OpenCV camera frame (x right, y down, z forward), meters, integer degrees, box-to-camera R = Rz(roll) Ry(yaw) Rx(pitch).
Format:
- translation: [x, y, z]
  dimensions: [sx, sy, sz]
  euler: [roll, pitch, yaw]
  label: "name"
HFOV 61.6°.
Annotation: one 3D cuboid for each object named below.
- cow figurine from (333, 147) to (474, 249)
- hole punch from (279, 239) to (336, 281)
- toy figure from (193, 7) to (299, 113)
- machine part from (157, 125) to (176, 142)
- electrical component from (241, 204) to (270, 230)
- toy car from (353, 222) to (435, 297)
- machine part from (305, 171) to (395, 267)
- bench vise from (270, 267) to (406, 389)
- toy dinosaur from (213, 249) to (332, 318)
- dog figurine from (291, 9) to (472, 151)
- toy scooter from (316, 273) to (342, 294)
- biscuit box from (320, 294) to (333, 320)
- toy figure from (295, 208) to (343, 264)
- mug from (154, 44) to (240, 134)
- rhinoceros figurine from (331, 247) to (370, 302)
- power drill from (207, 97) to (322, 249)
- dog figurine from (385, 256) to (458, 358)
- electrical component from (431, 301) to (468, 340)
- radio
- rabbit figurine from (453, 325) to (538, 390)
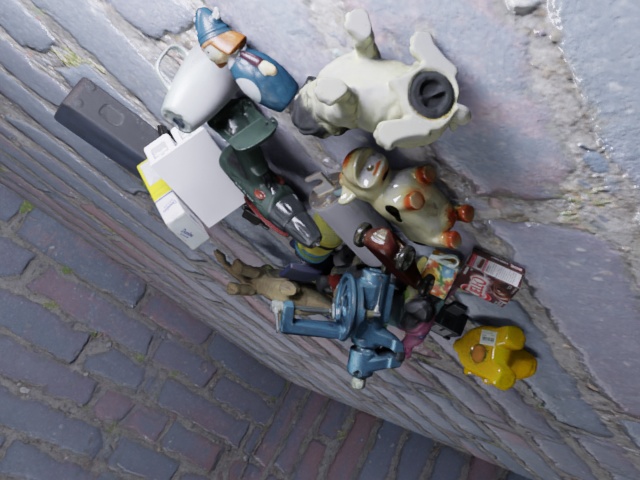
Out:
- translation: [0.107, -0.061, 0.747]
  dimensions: [0.194, 0.085, 0.127]
  euler: [36, 158, -30]
  label: "cow figurine"
- translation: [-0.021, 0.053, 1.174]
  dimensions: [0.116, 0.092, 0.142]
  euler: [28, 156, -9]
  label: "hole punch"
- translation: [-0.096, -0.223, 0.666]
  dimensions: [0.154, 0.058, 0.064]
  euler: [37, 137, -16]
  label: "toy figure"
- translation: [-0.250, -0.158, 1.011]
  dimensions: [0.138, 0.039, 0.084]
  euler: [42, -170, -46]
  label: "machine part"
- translation: [-0.145, -0.055, 1.167]
  dimensions: [0.094, 0.021, 0.063]
  euler: [32, 160, -8]
  label: "electrical component"
- translation: [0.119, 0.029, 0.810]
  dimensions: [0.089, 0.053, 0.202]
  euler: [27, 174, 32]
  label: "toy car"
- translation: [0.061, -0.031, 0.882]
  dimensions: [0.079, 0.079, 0.243]
  euler: [6, 149, 46]
  label: "machine part"
- translation: [0.030, 0.150, 0.941]
  dimensions: [0.241, 0.223, 0.129]
  euler: [7, -161, -11]
  label: "bench vise"
- translation: [-0.057, 0.130, 1.294]
  dimensions: [0.472, 0.105, 0.198]
  euler: [28, -166, 16]
  label: "toy dinosaur"
- translation: [0.060, -0.149, 0.607]
  dimensions: [0.172, 0.121, 0.190]
  euler: [34, 173, -5]
  label: "dog figurine"
- translation: [0.089, 0.101, 1.150]
  dimensions: [0.135, 0.075, 0.183]
  euler: [-18, 152, 26]
  label: "toy scooter"
- translation: [0.038, 0.175, 1.414]
  dimensions: [0.203, 0.059, 0.062]
  euler: [23, 159, 16]
  label: "biscuit box"
- translation: [0.000, -0.006, 1.017]
  dimensions: [0.089, 0.082, 0.180]
  euler: [17, 155, -1]
  label: "toy figure"
- translation: [-0.176, -0.207, 0.732]
  dimensions: [0.109, 0.107, 0.081]
  euler: [38, 156, -28]
  label: "mug"
- translation: [0.079, 0.083, 1.037]
  dimensions: [0.112, 0.073, 0.190]
  euler: [10, 123, -18]
  label: "rhinoceros figurine"
- translation: [-0.085, -0.107, 0.830]
  dimensions: [0.232, 0.086, 0.207]
  euler: [44, 169, 28]
  label: "power drill"
- translation: [0.187, 0.115, 1.039]
  dimensions: [0.108, 0.191, 0.219]
  euler: [31, 125, 4]
  label: "dog figurine"
- translation: [0.266, 0.166, 1.116]
  dimensions: [0.075, 0.048, 0.119]
  euler: [29, 161, -2]
  label: "electrical component"
- translation: [-0.401, -0.211, 1.068]
  dimensions: [0.229, 0.073, 0.131]
  euler: [36, 158, -21]
  label: "radio"
- translation: [0.362, 0.246, 1.092]
  dimensions: [0.173, 0.122, 0.162]
  euler: [19, 160, -32]
  label: "rabbit figurine"
